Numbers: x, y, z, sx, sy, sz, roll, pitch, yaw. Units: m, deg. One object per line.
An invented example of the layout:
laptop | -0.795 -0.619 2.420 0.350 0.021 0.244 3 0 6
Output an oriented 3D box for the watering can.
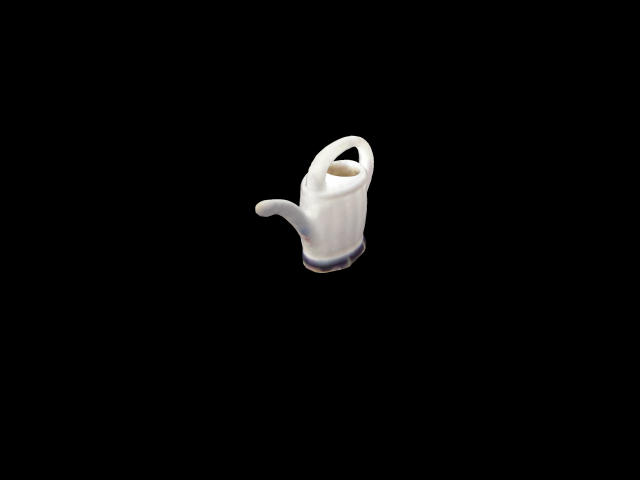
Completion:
watering can | 0.003 -0.043 0.850 0.104 0.220 0.353 16 33 26
